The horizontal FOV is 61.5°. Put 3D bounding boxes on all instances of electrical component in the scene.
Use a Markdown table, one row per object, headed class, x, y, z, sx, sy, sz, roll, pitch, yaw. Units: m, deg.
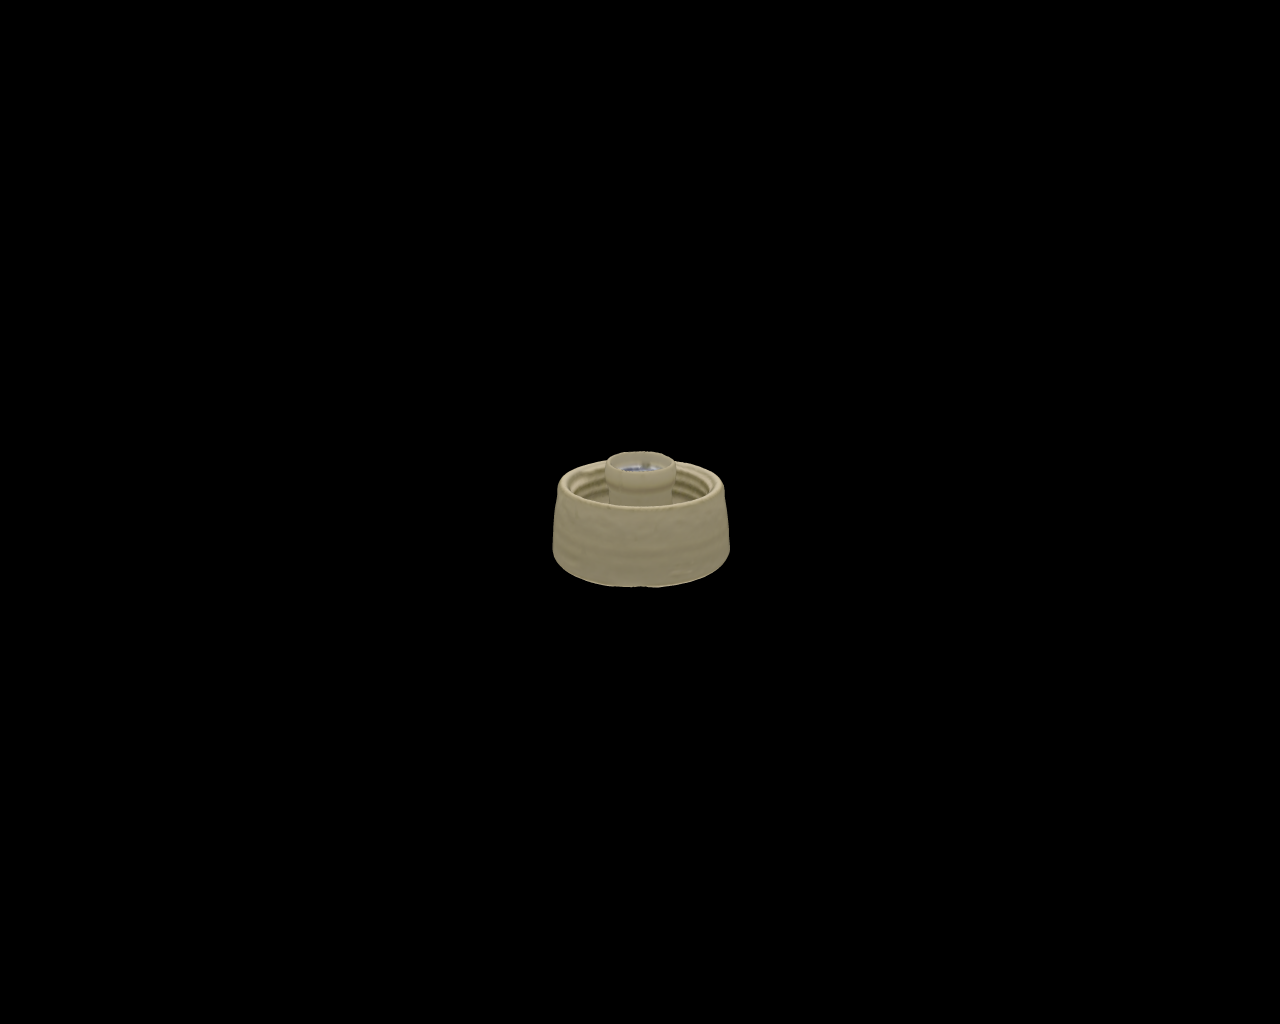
| class | x | y | z | sx | sy | sz | roll | pitch | yaw |
| --- | --- | --- | --- | --- | --- | --- | --- | --- | --- |
| electrical component | 0.001 | -0.003 | 0.650 | 0.108 | 0.060 | 0.108 | 0 | 20 | 0 |
